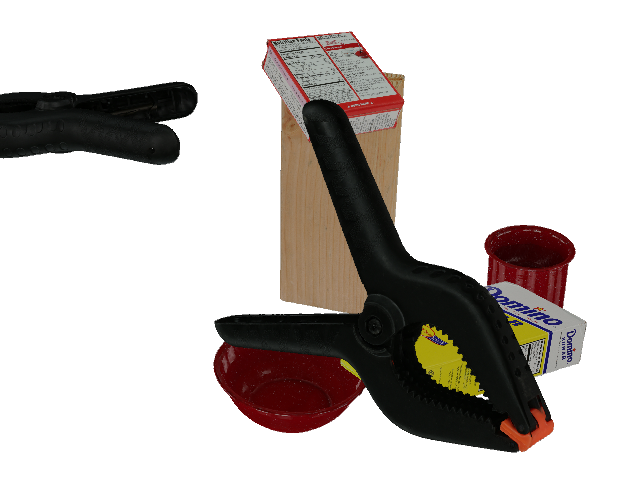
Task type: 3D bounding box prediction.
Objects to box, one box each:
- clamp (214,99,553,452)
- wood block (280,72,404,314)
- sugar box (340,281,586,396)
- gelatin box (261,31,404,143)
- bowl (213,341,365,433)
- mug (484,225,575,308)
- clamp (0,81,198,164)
[{"bbox_3d":[0.037,0.032,0.571,0.210,0.165,0.036,32,28,29],"label":"clamp"},{"bbox_3d":[0.018,-0.046,0.979,0.091,0.206,0.090,10,30,15],"label":"wood block"},{"bbox_3d":[0.113,0.079,0.836,0.175,0.048,0.093,-14,28,-33],"label":"sugar box"},{"bbox_3d":[0.008,-0.114,0.784,0.073,0.089,0.030,-13,-38,-26],"label":"gelatin box"},{"bbox_3d":[-0.030,0.150,1.112,0.162,0.055,0.162,2,31,-2],"label":"bowl"},{"bbox_3d":[0.215,0.035,1.135,0.093,0.081,0.117,-5,30,-8],"label":"mug"},{"bbox_3d":[-0.162,-0.080,0.703,0.171,0.039,0.120,5,18,7],"label":"clamp"}]
